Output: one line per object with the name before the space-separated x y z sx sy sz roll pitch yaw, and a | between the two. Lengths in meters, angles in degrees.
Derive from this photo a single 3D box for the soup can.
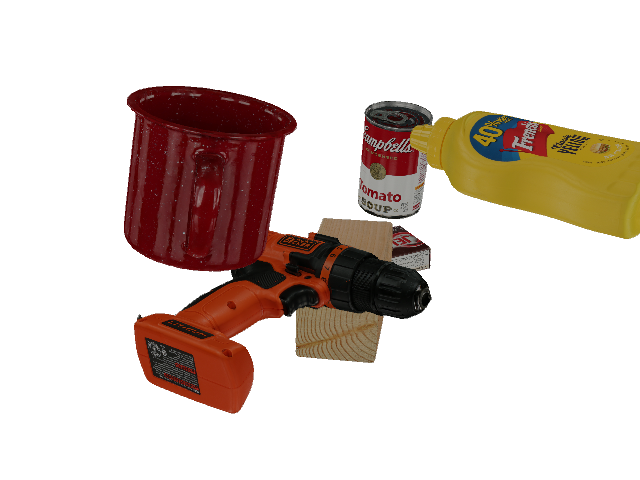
soup can | 0.074 -0.082 1.082 0.068 0.102 0.068 3 31 -2

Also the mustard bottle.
mustard bottle | 0.155 -0.057 0.800 0.192 0.058 0.096 17 36 28

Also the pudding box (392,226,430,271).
pudding box | 0.088 0.020 1.528 0.113 0.039 0.090 -15 26 -21

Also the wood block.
wood block | 0.031 0.053 1.248 0.091 0.090 0.206 4 23 7

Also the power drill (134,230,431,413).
power drill | -0.033 0.057 0.816 0.185 0.057 0.187 12 31 36

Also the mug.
mug | -0.063 -0.030 0.584 0.093 0.081 0.117 6 21 -12
